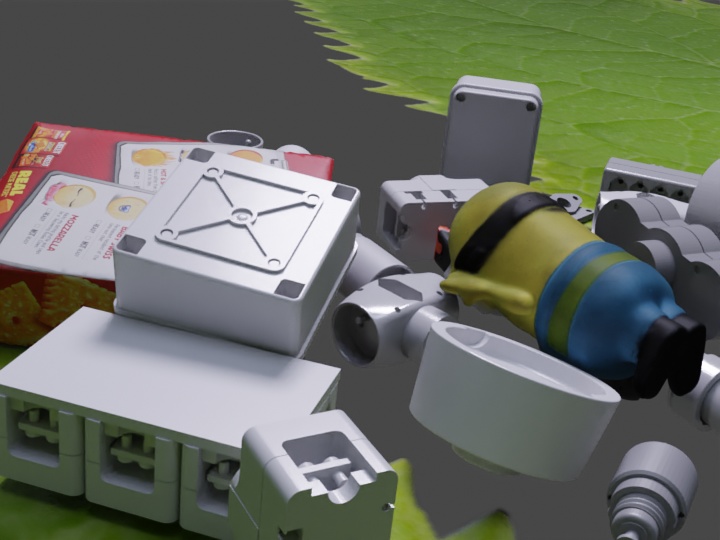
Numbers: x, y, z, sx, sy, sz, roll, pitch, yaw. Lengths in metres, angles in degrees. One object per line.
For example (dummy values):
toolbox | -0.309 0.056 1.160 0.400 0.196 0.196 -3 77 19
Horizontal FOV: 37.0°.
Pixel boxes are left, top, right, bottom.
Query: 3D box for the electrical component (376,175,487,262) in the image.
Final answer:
electrical component | 0.063 -0.042 0.858 0.089 0.050 0.055 -3 26 -19

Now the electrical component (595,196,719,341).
electrical component | 0.201 -0.002 0.723 0.074 0.052 0.138 -5 33 -26

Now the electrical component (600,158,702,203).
electrical component | 0.264 -0.073 0.973 0.083 0.047 0.075 14 26 16

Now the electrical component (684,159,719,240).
electrical component | 0.296 -0.038 0.842 0.108 0.108 0.060 -16 26 -39

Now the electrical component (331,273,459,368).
electrical component | 0.036 0.038 0.686 0.079 0.043 0.077 27 32 37

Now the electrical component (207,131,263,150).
electrical component | -0.098 -0.058 0.823 0.043 0.077 0.079 3 25 -8

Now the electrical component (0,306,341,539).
electrical component | -0.096 0.079 0.544 0.150 0.061 0.089 12 25 13

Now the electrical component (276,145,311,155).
electrical component | -0.067 -0.072 0.902 0.043 0.043 0.081 10 25 9

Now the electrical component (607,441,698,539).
electrical component | 0.144 0.118 0.541 0.040 0.040 0.078 17 27 22

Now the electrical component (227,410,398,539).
electrical component | -0.023 0.111 0.460 0.050 0.089 0.056 -8 28 -27

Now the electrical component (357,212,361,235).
electrical component | -0.033 -0.032 0.822 0.055 0.048 0.066 -16 32 -26

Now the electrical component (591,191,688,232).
electrical component | 0.233 -0.032 0.882 0.077 0.043 0.079 9 25 6

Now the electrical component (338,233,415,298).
electrical component | 0.000 0.000 0.760 0.043 0.043 0.081 -9 29 -30

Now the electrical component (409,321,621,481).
electrical component | 0.079 0.076 0.582 0.108 0.060 0.108 20 7 -3

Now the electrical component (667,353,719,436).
electrical component | 0.217 0.079 0.637 0.045 0.045 0.055 -12 30 -34

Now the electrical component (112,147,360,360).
electrical component | -0.066 -0.009 0.602 0.109 0.056 0.108 15 42 10

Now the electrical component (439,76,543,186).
electrical component | 0.112 -0.105 0.932 0.078 0.113 0.057 9 22 7
